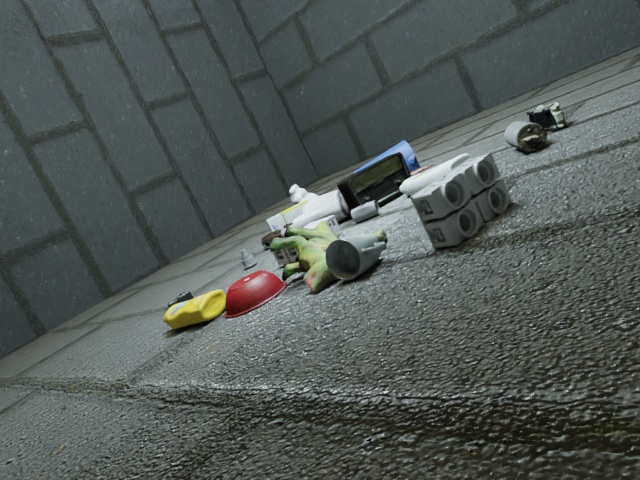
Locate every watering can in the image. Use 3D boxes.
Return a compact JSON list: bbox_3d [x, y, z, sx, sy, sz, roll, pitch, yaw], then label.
[{"bbox_3d":[0.005,-0.085,1.690,0.223,0.103,0.352,-22,9,18],"label":"watering can"}]

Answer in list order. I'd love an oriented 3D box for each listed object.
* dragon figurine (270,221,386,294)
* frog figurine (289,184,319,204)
[{"bbox_3d":[0.039,0.013,1.194,0.242,0.120,0.417,-2,21,24],"label":"dragon figurine"},{"bbox_3d":[-0.049,-0.160,2.080,0.122,0.158,0.139,-21,9,23],"label":"frog figurine"}]
